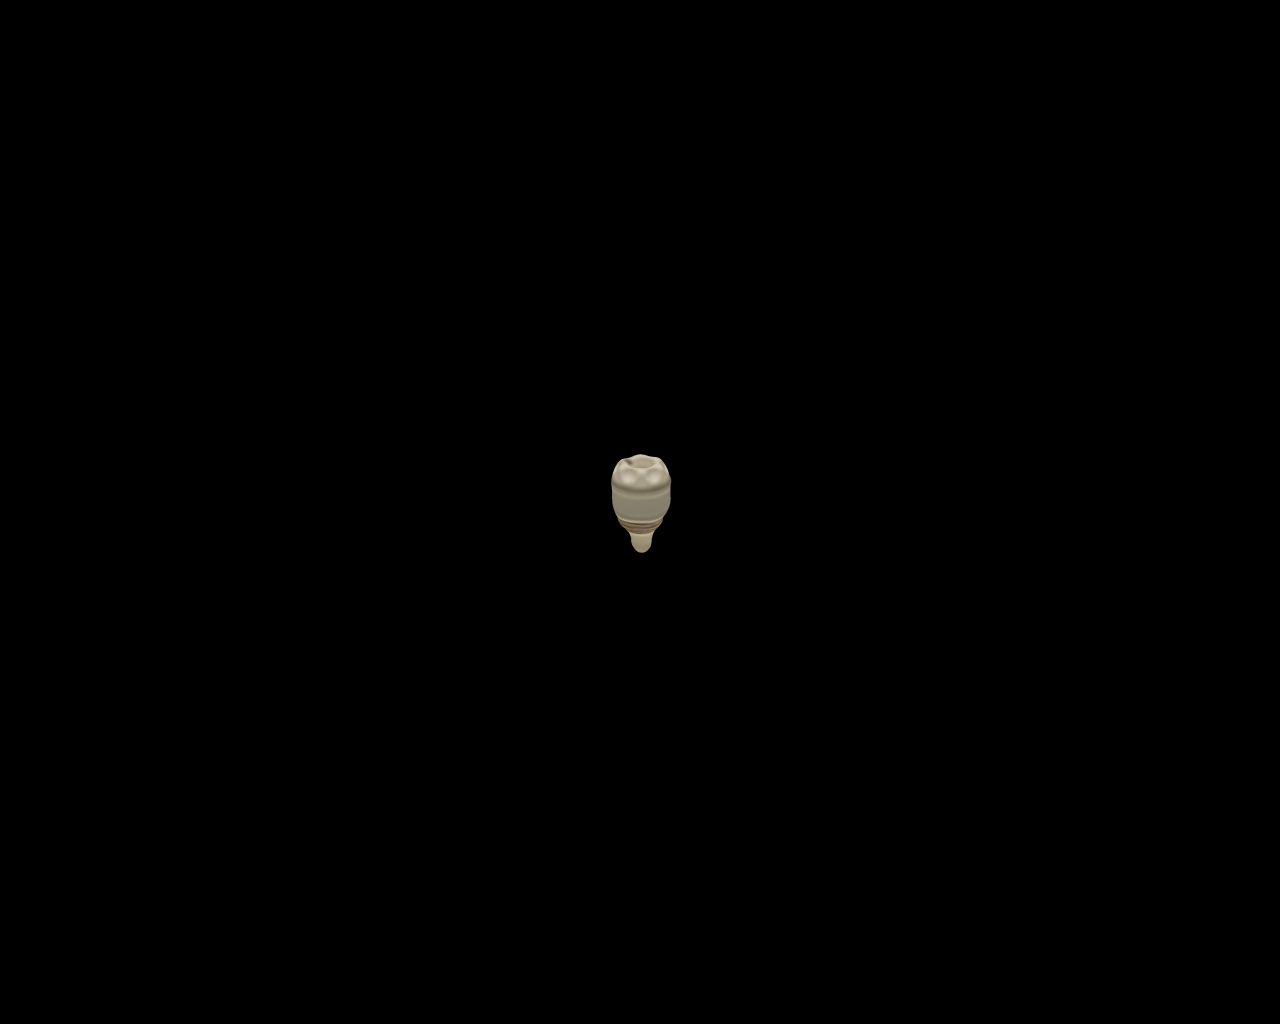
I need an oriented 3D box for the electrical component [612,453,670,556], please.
[{"bbox_3d":[0.001,-0.003,0.650,0.035,0.061,0.035,0,26,0],"label":"electrical component"}]
